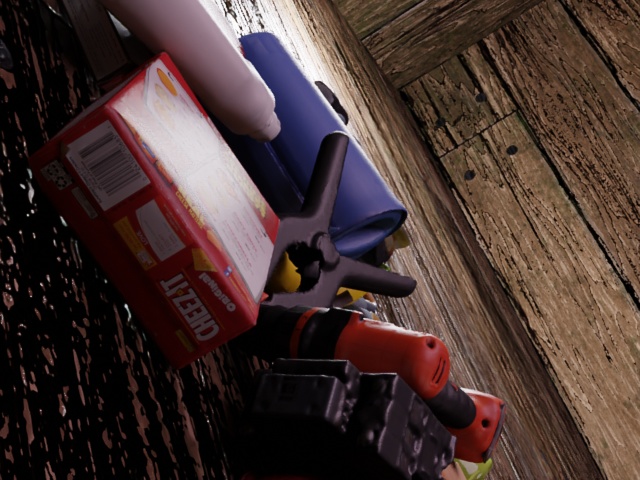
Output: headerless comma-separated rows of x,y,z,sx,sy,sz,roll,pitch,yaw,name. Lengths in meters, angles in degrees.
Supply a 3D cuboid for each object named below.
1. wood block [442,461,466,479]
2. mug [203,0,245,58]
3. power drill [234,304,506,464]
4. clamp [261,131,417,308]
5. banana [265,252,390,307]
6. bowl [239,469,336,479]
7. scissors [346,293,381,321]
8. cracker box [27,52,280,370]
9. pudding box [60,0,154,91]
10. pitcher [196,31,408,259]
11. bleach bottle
0.098,0.271,0.781,0.206,0.090,0.090,64,13,26,wood block
-0.124,-0.176,0.995,0.093,0.081,0.117,54,12,-21,mug
0.044,0.107,0.811,0.185,0.057,0.187,10,-18,40,power drill
-0.006,0.001,0.907,0.209,0.036,0.164,-25,94,-48,clamp
-0.015,0.030,0.972,0.037,0.070,0.197,35,11,38,banana
0.012,0.207,0.671,0.162,0.055,0.162,55,13,-19,bowl
0.043,0.084,1.202,0.096,0.016,0.201,60,12,7,scissors
-0.105,-0.030,0.739,0.164,0.072,0.213,57,11,-15,cracker box
-0.168,-0.164,0.891,0.113,0.039,0.090,62,12,23,pudding box
-0.031,-0.087,1.064,0.243,0.144,0.149,58,-29,15,pitcher
-0.102,-0.158,0.871,0.250,0.068,0.103,47,3,-46,bleach bottle
